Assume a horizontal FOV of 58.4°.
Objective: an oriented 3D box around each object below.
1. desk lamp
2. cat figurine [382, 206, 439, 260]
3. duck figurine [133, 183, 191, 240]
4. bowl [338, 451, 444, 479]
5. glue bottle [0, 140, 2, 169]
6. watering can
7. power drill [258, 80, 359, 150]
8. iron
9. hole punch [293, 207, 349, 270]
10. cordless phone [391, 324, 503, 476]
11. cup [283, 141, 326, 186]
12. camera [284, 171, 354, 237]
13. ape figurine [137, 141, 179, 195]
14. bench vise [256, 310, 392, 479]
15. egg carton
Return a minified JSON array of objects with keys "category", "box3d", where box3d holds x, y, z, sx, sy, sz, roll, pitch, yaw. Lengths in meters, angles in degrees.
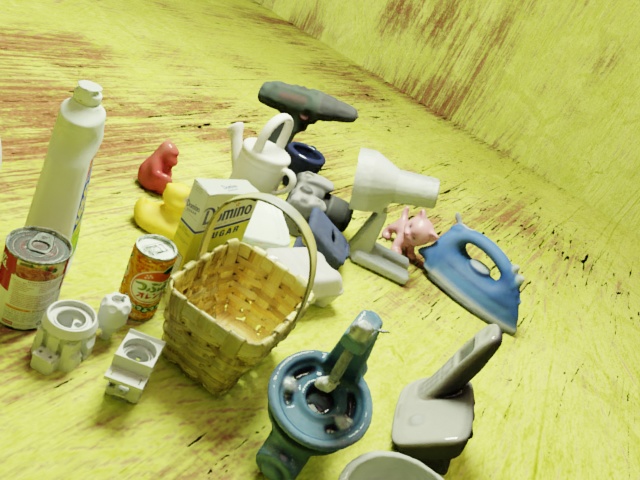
[{"category":"desk lamp","box3d":[0.128,-0.054,1.128,0.203,0.213,0.118,25,27,-4]},{"category":"cat figurine","box3d":[0.201,-0.023,1.247,0.067,0.117,0.127,13,30,-26]},{"category":"duck figurine","box3d":[-0.242,-0.054,0.925,0.105,0.086,0.077,18,28,-18]},{"category":"bowl","box3d":[0.079,0.310,0.592,0.168,0.074,0.167,22,27,-12]},{"category":"glue bottle","box3d":[-0.475,-0.156,0.790,0.078,0.173,0.037,23,27,-8]},{"category":"watering can","box3d":[-0.115,-0.164,1.116,0.173,0.194,0.101,27,27,-1]},{"category":"power drill","box3d":[-0.051,-0.260,1.331,0.229,0.208,0.075,27,26,-1]},{"category":"iron","box3d":[0.338,0.064,1.195,0.257,0.141,0.119,41,30,25]},{"category":"hole punch","box3d":[0.010,0.004,1.051,0.101,0.091,0.108,24,27,-7]},{"category":"cordless phone","box3d":[0.176,0.199,0.755,0.094,0.185,0.148,28,27,1]},{"category":"cup","box3d":[-0.043,-0.165,1.297,0.091,0.095,0.118,27,27,0]},{"category":"camera","box3d":[0.001,-0.068,1.159,0.137,0.100,0.143,22,27,-11]},{"category":"ape figurine","box3d":[-0.279,-0.133,1.022,0.076,0.092,0.078,26,27,-4]},{"category":"bench vise","box3d":[0.013,0.145,0.660,0.121,0.219,0.207,25,27,-5]},{"category":"egg carton","box3d":[-0.037,0.063,0.927,0.151,0.069,0.107,-2,39,-45]}]
